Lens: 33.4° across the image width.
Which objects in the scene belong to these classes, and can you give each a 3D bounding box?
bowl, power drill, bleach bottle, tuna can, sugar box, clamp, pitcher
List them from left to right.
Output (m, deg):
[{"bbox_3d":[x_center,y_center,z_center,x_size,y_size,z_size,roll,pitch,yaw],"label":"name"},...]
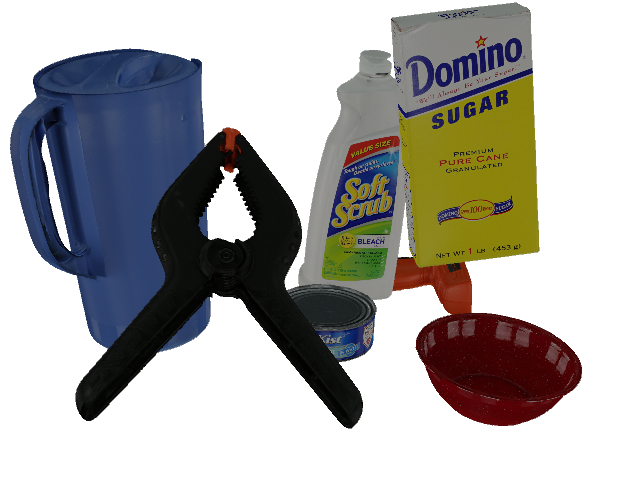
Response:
[{"bbox_3d":[-0.162,-0.028,0.886,0.149,0.243,0.145,-6,24,-6],"label":"pitcher"},{"bbox_3d":[-0.049,0.024,0.661,0.164,0.210,0.036,9,-32,-3],"label":"clamp"},{"bbox_3d":[0.003,0.069,0.893,0.086,0.034,0.086,2,22,-1],"label":"tuna can"},{"bbox_3d":[0.036,-0.064,1.065,0.102,0.251,0.068,1,25,-7],"label":"bleach bottle"},{"bbox_3d":[0.077,0.057,1.230,0.187,0.057,0.184,-2,28,-1],"label":"power drill"},{"bbox_3d":[0.104,-0.074,0.758,0.093,0.176,0.048,-8,22,-2],"label":"sugar box"},{"bbox_3d":[0.171,0.133,1.047,0.162,0.055,0.162,5,26,-2],"label":"bowl"}]
